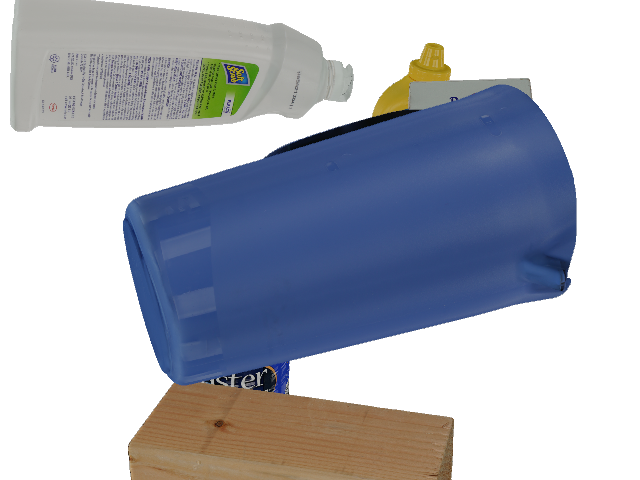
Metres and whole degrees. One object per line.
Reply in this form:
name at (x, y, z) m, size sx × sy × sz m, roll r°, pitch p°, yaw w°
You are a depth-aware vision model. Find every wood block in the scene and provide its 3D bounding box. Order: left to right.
wood block at (-0.017, 0.167, 0.740) m, size 0.206 × 0.090 × 0.090 m, roll 6°, pitch 26°, yaw 15°

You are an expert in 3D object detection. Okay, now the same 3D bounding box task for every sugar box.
sugar box at (0.118, -0.051, 0.855) m, size 0.093 × 0.048 × 0.176 m, roll -1°, pitch -36°, yaw 7°

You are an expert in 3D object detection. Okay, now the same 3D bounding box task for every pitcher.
pitcher at (0.012, -0.006, 0.625) m, size 0.242 × 0.145 × 0.149 m, roll -15°, pitch -4°, yaw -14°

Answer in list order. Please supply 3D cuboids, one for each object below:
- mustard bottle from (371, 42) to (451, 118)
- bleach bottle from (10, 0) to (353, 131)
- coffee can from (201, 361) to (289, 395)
mustard bottle at (0.097, -0.104, 1.072) m, size 0.096 × 0.192 × 0.058 m, roll 3°, pitch 27°, yaw -12°
bleach bottle at (-0.101, -0.123, 0.801) m, size 0.250 × 0.068 × 0.103 m, roll 3°, pitch -41°, yaw -14°
coffee can at (-0.077, 0.107, 0.935) m, size 0.103 × 0.140 × 0.103 m, roll 1°, pitch 32°, yaw -1°
